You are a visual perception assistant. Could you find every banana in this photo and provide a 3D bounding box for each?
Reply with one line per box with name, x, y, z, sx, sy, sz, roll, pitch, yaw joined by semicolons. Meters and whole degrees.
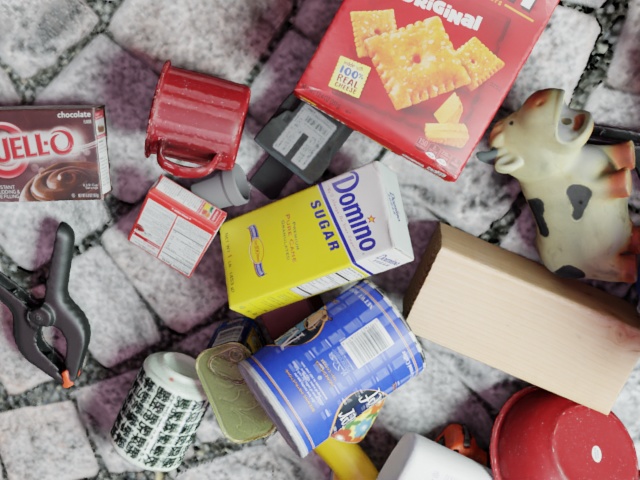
banana;0.026;0.238;1.074;0.070;0.037;0.198;-31;88;29

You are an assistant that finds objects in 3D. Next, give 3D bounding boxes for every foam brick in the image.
foam brick;-0.018;0.085;1.049;0.051;0.053;0.078;-24;102;11

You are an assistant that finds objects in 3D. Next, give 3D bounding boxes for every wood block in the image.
wood block;0.189;0.071;1.004;0.206;0.090;0.091;22;107;-1

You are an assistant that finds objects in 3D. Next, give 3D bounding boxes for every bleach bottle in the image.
bleach bottle;0.173;0.282;1.023;0.250;0.068;0.102;29;97;-8

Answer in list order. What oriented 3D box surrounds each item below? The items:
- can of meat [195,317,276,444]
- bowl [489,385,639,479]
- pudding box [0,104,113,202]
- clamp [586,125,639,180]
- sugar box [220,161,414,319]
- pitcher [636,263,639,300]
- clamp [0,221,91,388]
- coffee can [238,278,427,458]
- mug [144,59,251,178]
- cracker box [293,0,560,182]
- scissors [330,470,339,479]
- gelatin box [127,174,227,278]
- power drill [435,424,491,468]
can of meat;-0.076;0.135;1.052;0.057;0.084;0.102;-19;104;11
bowl;0.243;0.206;1.004;0.162;0.162;0.055;36;148;-5
pudding box;-0.261;-0.085;1.030;0.113;0.039;0.090;-1;106;6
clamp;0.314;-0.093;0.950;0.210;0.036;0.165;34;133;-8
sugar box;-0.007;0.001;0.986;0.176;0.048;0.093;-23;62;25
pitcher;0.348;0.057;0.903;0.149;0.242;0.145;-31;101;13
clamp;-0.272;0.064;1.076;0.120;0.039;0.171;-22;107;18
coffee can;0.011;0.115;0.970;0.140;0.103;0.103;-34;101;-12
mug;-0.112;-0.102;0.975;0.081;0.117;0.093;13;138;-4
cracker box;0.098;-0.181;0.927;0.164;0.072;0.214;30;93;-4
scissors;0.057;0.320;1.129;0.096;0.016;0.201;-28;101;15
gelatin box;-0.138;-0.013;1.025;0.073;0.030;0.089;31;140;-3
power drill;0.171;0.290;1.088;0.187;0.057;0.184;34;103;-8
